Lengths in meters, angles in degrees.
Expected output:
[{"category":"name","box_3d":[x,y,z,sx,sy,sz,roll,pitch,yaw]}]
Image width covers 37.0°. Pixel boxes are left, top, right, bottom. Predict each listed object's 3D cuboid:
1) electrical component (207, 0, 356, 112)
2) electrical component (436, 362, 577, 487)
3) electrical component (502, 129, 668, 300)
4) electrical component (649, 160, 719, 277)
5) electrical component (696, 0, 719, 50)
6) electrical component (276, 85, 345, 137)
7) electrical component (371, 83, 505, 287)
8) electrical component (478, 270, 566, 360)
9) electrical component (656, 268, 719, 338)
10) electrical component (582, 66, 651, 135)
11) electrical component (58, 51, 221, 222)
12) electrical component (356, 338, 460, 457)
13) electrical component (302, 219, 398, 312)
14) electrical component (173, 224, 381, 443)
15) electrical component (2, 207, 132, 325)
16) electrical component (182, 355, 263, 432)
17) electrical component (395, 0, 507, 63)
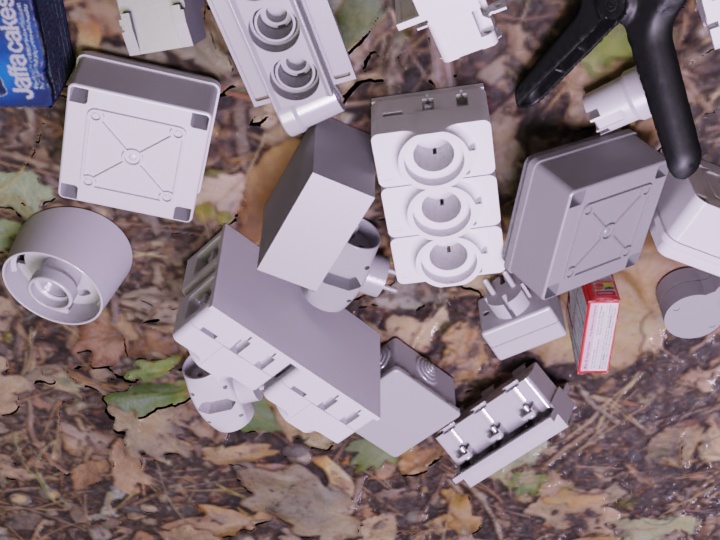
[{"category":"electrical component","box_3d":[-0.059,-0.183,0.757,0.079,0.063,0.121,-14,129,12]},{"category":"electrical component","box_3d":[0.137,0.145,1.028,0.121,0.079,0.063,-39,91,28]},{"category":"electrical component","box_3d":[0.176,-0.045,0.845,0.109,0.056,0.108,-18,136,-28]},{"category":"electrical component","box_3d":[0.293,-0.038,0.867,0.113,0.078,0.057,19,125,-15]},{"category":"electrical component","box_3d":[0.258,-0.208,0.741,0.056,0.050,0.089,-18,128,17]},{"category":"electrical component","box_3d":[-0.039,-0.128,0.819,0.046,0.040,0.040,-21,127,11]},{"category":"electrical component","box_3d":[0.064,-0.063,0.858,0.089,0.061,0.150,-7,130,6]},{"category":"electrical component","box_3d":[0.134,0.029,0.945,0.066,0.047,0.076,-24,126,19]},{"category":"electrical component","box_3d":[0.328,0.023,0.921,0.138,0.073,0.052,-24,126,20]},{"category":"electrical component","box_3d":[0.198,-0.128,0.818,0.046,0.040,0.040,-24,126,26]},{"category":"electrical component","box_3d":[-0.171,-0.102,0.831,0.109,0.056,0.108,11,129,-9]},{"category":"electrical component","box_3d":[0.034,0.120,1.022,0.100,0.048,0.100,37,121,-27]},{"category":"electrical component","box_3d":[0.000,0.000,0.924,0.079,0.043,0.077,18,128,-14]},{"category":"electrical component","box_3d":[-0.069,0.060,0.935,0.186,0.105,0.060,37,121,-26]},{"category":"electrical component","box_3d":[-0.254,-0.002,0.928,0.099,0.064,0.099,9,137,9]},{"category":"electrical component","box_3d":[-0.117,0.109,1.018,0.079,0.043,0.077,-13,129,11]},{"category":"electrical component","box_3d":[0.068,-0.187,0.767,0.081,0.042,0.063,-17,129,16]}]
